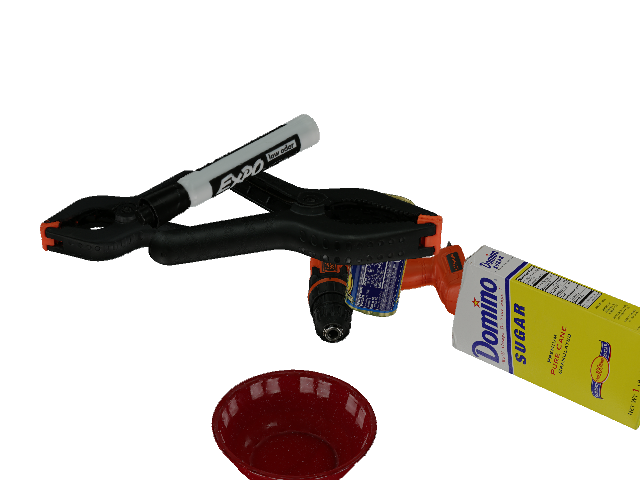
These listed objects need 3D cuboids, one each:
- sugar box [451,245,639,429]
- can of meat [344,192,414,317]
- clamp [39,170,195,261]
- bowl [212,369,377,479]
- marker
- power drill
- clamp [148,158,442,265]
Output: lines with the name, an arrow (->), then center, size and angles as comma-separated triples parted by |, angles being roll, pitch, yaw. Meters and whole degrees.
sugar box -> 0.199, 0.079, 0.897 | 0.176, 0.093, 0.048 | 21, 34, 27
can of meat -> 0.056, 0.013, 1.033 | 0.057, 0.084, 0.102 | 9, 28, 1
clamp -> -0.179, -0.023, 1.021 | 0.171, 0.039, 0.120 | -2, 34, -11
bowl -> -0.026, 0.198, 1.054 | 0.162, 0.055, 0.162 | 1, 31, -1
marker -> -0.050, -0.038, 0.588 | 0.120, 0.020, 0.020 | -31, 17, -31
power drill -> 0.079, 0.057, 1.229 | 0.187, 0.057, 0.184 | -1, 28, -1
clamp -> -0.011, -0.021, 0.824 | 0.210, 0.036, 0.164 | 4, 28, 6
